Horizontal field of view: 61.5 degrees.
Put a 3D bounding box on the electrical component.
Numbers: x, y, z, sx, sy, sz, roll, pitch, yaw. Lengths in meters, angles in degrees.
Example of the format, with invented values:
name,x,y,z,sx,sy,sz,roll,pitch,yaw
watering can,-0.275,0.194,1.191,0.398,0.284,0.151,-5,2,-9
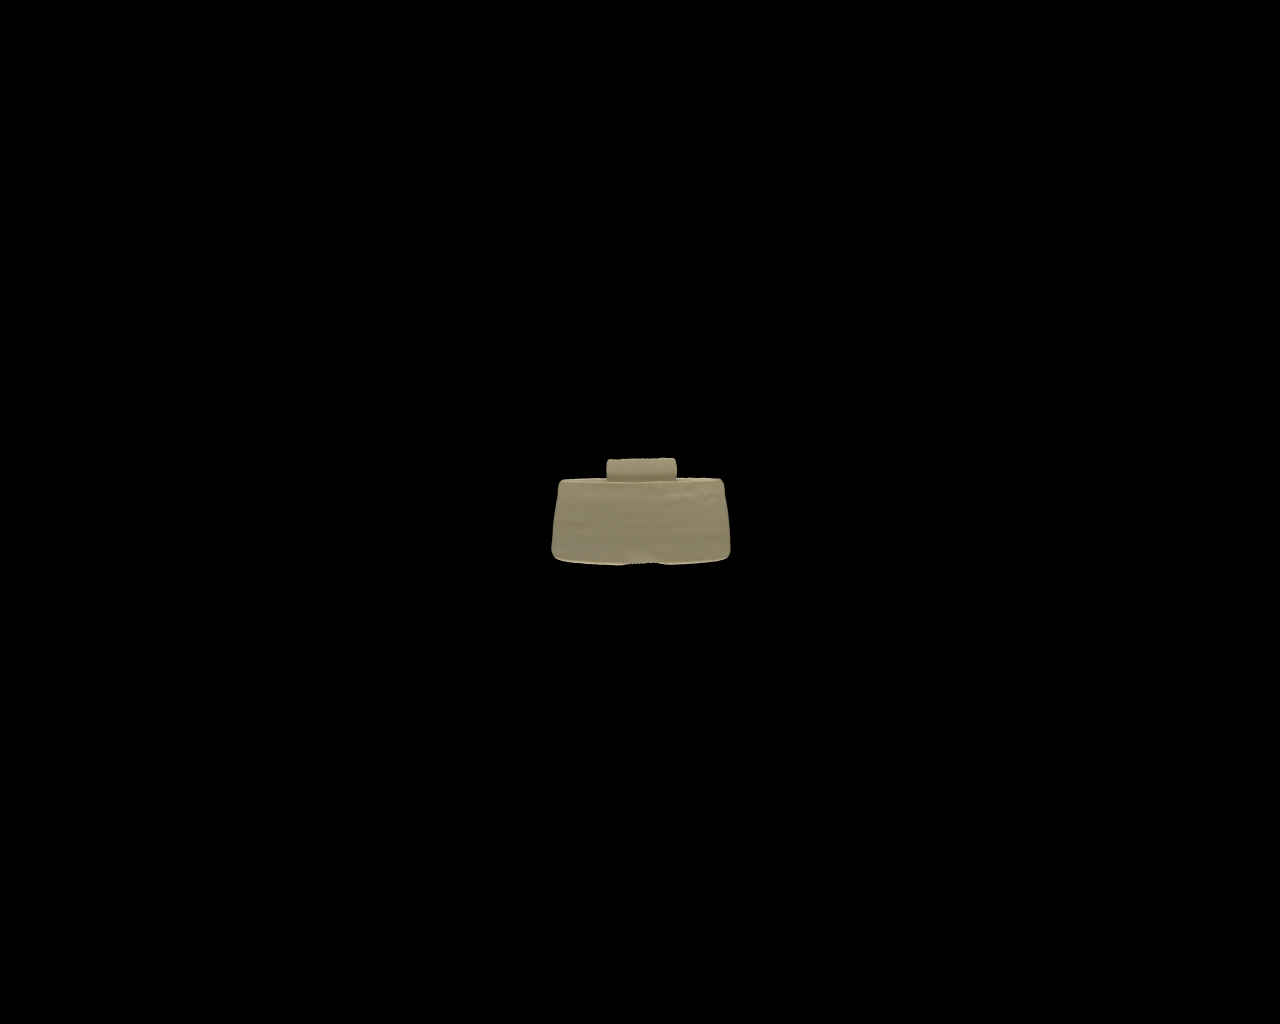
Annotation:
name,x,y,z,sx,sy,sz,roll,pitch,yaw
electrical component,0.001,-0.003,0.650,0.108,0.060,0.108,0,3,0
